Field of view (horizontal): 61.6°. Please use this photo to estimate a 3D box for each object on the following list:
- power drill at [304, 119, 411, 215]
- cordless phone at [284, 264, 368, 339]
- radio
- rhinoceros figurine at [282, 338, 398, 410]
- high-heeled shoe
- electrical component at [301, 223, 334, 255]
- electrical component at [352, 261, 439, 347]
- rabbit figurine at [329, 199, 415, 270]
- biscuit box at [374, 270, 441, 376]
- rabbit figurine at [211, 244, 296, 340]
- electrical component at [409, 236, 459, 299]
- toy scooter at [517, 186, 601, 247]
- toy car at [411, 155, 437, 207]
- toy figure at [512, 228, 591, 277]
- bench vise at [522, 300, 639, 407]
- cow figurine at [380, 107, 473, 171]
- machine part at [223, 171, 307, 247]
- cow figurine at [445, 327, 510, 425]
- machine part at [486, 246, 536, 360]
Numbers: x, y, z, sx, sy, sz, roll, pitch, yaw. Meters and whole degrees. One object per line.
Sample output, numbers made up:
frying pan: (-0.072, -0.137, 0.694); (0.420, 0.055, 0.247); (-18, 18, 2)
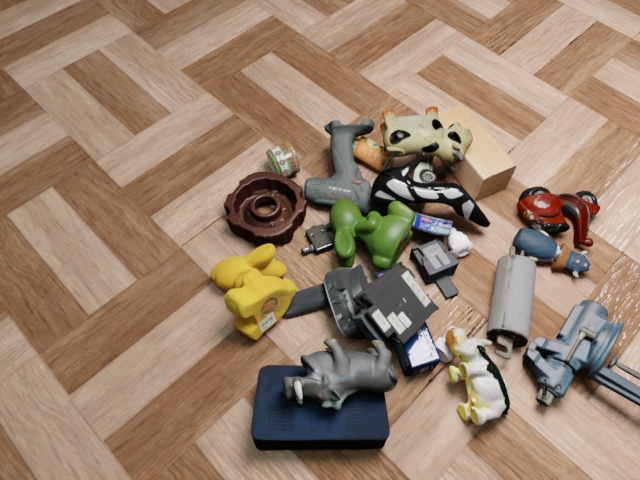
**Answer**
power drill: (0.083, -0.157, 1.185); (0.232, 0.086, 0.207); (1, 87, 7)
cordless phone: (0.018, 0.135, 1.037); (0.184, 0.088, 0.147); (-19, 61, 1)
radio: (0.000, 0.289, 0.933); (0.230, 0.073, 0.131); (1, 57, -2)
rhinoceros figurine: (0.032, 0.225, 0.895); (0.190, 0.073, 0.112); (-4, 68, -8)
high-heeled shoe: (0.229, -0.070, 1.117); (0.248, 0.145, 0.086); (41, 19, -12)
electrical component: (-0.002, -0.003, 1.143); (0.094, 0.021, 0.063); (-22, 61, -13)
electrical component: (0.126, 0.120, 0.952); (0.134, 0.058, 0.115); (-35, 87, -28)
rabbit figurine: (0.089, -0.013, 1.106); (0.170, 0.121, 0.159); (27, 73, 18)
biscuit box: (0.161, 0.154, 1.025); (0.063, 0.059, 0.203); (-13, 60, -10)
rabbit figurine: (-0.139, 0.079, 1.040); (0.173, 0.121, 0.162); (30, 68, 38)
electrical component: (0.241, 0.058, 1.094); (0.075, 0.047, 0.119); (-18, 58, -11)
toy scooter: (0.519, -0.046, 1.150); (0.184, 0.075, 0.135); (2, 59, -5)
toy car: (0.234, -0.166, 1.218); (0.056, 0.073, 0.202); (9, 58, 3)
toy figure: (0.481, 0.025, 1.113); (0.155, 0.064, 0.058); (26, 23, 9)
bench vise: (0.496, 0.228, 0.950); (0.241, 0.128, 0.223); (30, 61, 24)
cow figurine: (0.231, -0.213, 1.146); (0.195, 0.085, 0.127); (-3, 73, -6)
machine part: (-0.116, -0.066, 1.162); (0.179, 0.056, 0.179); (0, 57, 0)
cow figurine: (0.283, 0.232, 0.954); (0.098, 0.068, 0.167); (-9, 79, -18)
machine part: (0.374, 0.117, 1.042); (0.079, 0.079, 0.243); (14, 58, 8)
